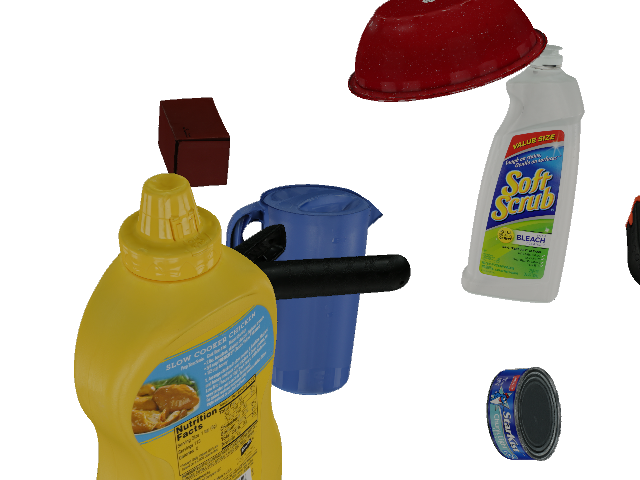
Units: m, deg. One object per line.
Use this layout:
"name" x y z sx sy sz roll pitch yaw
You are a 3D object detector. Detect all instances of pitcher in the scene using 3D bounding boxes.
"pitcher" -0.022 0.059 1.295 0.149 0.243 0.144 12 20 26

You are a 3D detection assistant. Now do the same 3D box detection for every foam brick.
"foam brick" -0.119 -0.092 0.996 0.053 0.051 0.078 -5 37 -17

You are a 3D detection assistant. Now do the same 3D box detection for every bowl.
"bowl" 0.094 -0.165 0.844 0.162 0.055 0.162 -14 24 6

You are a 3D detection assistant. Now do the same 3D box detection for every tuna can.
"tuna can" 0.189 0.161 0.991 0.034 0.086 0.085 -9 -6 38

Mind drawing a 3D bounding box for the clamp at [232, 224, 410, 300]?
"clamp" -0.053 0.029 0.745 0.209 0.036 0.165 -17 18 -41

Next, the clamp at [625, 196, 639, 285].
"clamp" 0.267 0.033 0.697 0.120 0.039 0.171 -2 45 -20

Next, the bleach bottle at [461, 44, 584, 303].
"bleach bottle" 0.202 -0.067 1.057 0.103 0.251 0.068 8 20 15

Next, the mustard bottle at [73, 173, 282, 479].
"mustard bottle" -0.060 0.058 0.465 0.058 0.192 0.096 30 43 36
